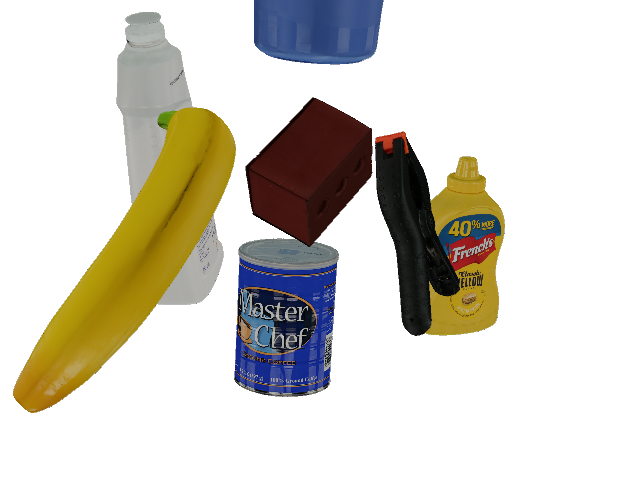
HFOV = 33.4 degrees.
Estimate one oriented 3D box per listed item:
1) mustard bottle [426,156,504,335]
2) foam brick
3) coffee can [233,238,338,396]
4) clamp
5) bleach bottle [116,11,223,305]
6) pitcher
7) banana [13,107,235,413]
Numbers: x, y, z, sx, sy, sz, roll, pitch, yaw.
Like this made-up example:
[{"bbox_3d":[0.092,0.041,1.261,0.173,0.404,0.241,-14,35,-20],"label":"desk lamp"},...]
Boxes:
[{"bbox_3d":[0.151,0.004,1.150,0.096,0.192,0.058,-5,20,-21],"label":"mustard bottle"},{"bbox_3d":[-0.006,-0.046,0.721,0.051,0.078,0.053,28,-30,22],"label":"foam brick"},{"bbox_3d":[-0.036,0.077,1.105,0.103,0.140,0.103,3,13,-1],"label":"coffee can"},{"bbox_3d":[0.078,-0.005,0.923,0.039,0.171,0.120,-15,18,19],"label":"clamp"},{"bbox_3d":[-0.132,-0.073,0.911,0.068,0.251,0.102,0,31,6],"label":"bleach bottle"},{"bbox_3d":[0.009,-0.273,0.885,0.145,0.243,0.149,7,19,9],"label":"pitcher"},{"bbox_3d":[-0.082,-0.004,0.513,0.037,0.197,0.070,39,-43,-19],"label":"banana"}]
